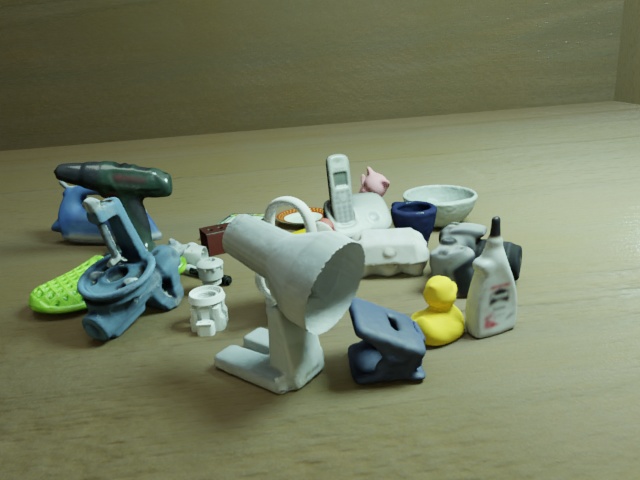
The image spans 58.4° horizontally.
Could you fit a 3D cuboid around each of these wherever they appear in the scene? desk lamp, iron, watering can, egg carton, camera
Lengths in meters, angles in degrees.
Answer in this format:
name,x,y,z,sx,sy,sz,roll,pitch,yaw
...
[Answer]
name,x,y,z,sx,sy,sz,roll,pitch,yaw
desk lamp,-0.046,0.078,0.717,0.202,0.214,0.118,10,24,35
iron,-0.496,-0.071,1.339,0.257,0.141,0.119,1,20,13
watering can,-0.041,0.023,0.904,0.100,0.194,0.173,1,20,14
egg carton,0.125,0.023,1.063,0.150,0.069,0.107,-2,19,4
camera,0.267,0.029,0.973,0.136,0.101,0.143,6,21,25

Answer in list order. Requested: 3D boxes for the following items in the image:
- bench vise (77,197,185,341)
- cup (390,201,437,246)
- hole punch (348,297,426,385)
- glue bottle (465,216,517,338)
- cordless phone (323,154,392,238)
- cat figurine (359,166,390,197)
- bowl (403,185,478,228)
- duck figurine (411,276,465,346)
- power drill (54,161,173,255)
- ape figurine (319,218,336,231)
name,x,y,z,sx,sy,sz,roll,pitch,yaw
bench vise,-0.308,0.024,0.910,0.121,0.220,0.207,0,20,10
cup,0.181,-0.026,1.157,0.092,0.095,0.117,-13,21,-26
hole punch,0.086,0.124,0.746,0.101,0.091,0.108,-5,19,-3
glue bottle,0.243,0.050,0.806,0.078,0.173,0.037,-13,21,-25
cordless phone,0.077,-0.098,1.244,0.148,0.185,0.093,-13,21,-25
cat figurine,0.128,-0.129,1.425,0.067,0.118,0.127,-9,20,-14
bowl,0.271,-0.071,1.300,0.167,0.075,0.167,-3,19,1
duck figurine,0.168,0.096,0.822,0.077,0.086,0.105,11,24,37
power drill,-0.424,-0.068,1.213,0.230,0.208,0.075,-7,20,-10
ape figurine,0.010,0.004,1.105,0.078,0.092,0.076,-14,22,-27
